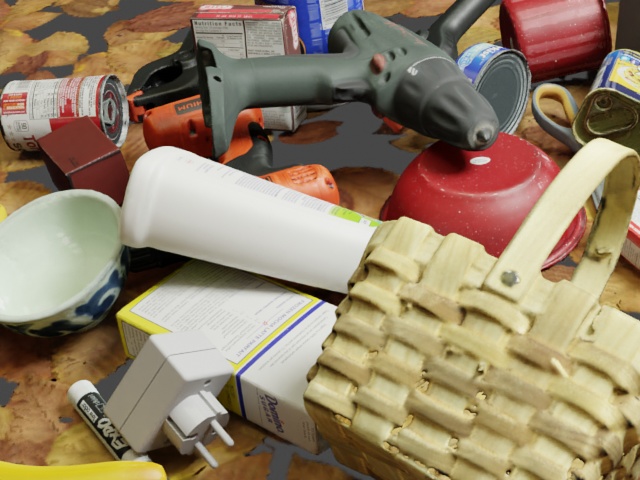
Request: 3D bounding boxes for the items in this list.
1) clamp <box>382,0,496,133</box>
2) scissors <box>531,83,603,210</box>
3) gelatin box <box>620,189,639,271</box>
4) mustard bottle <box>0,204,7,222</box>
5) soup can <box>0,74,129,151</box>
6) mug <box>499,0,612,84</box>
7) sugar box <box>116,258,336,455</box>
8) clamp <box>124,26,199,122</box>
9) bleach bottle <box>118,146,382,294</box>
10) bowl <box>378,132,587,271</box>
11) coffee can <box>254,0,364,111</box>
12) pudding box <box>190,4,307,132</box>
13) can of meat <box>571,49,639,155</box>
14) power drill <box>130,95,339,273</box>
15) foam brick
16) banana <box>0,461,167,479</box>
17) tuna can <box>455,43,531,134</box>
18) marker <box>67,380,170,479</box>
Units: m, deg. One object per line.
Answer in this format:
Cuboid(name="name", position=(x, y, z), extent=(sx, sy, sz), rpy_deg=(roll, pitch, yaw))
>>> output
Cuboid(name="clamp", position=(0.103, -0.180, 0.986), extent=(0.165, 0.036, 0.209), rpy_deg=(-27, 28, 37))
Cuboid(name="scissors", position=(0.236, -0.068, 0.867), extent=(0.096, 0.016, 0.202), rpy_deg=(-7, 43, -14))
Cuboid(name="gelatin box", position=(0.256, -0.009, 0.769), extent=(0.089, 0.030, 0.073), rpy_deg=(-19, 41, -19))
Cuboid(name="mustard bottle", position=(-0.290, 0.039, 0.796), extent=(0.096, 0.058, 0.191), rpy_deg=(-1, 35, -8))
Cuboid(name="soup can", position=(-0.237, -0.117, 0.989), extent=(0.102, 0.068, 0.068), rpy_deg=(-2, 37, 10))
Cuboid(name="mug", position=(0.213, -0.191, 0.989), extent=(0.081, 0.093, 0.117), rpy_deg=(-13, 7, 2))
Cuboid(name="sugar box", position=(-0.042, 0.071, 0.714), extent=(0.176, 0.048, 0.093), rpy_deg=(24, 44, 32))
Cuboid(name="clamp", position=(-0.119, -0.169, 1.059), extent=(0.120, 0.039, 0.171), rpy_deg=(11, 47, 33))
Cuboid(name="bleach bottle", position=(-0.005, 0.001, 0.742), extent=(0.251, 0.068, 0.102), rpy_deg=(17, 13, 5))
Cuboid(name="bowl", position=(0.123, -0.038, 0.818), extent=(0.162, 0.055, 0.162), rpy_deg=(-5, 36, 4))
Cuboid(name="coffee can", position=(-0.008, -0.207, 1.001), extent=(0.103, 0.140, 0.103), rpy_deg=(-6, 36, 4))
Cuboid(name="pudding box", position=(-0.064, -0.155, 0.965), extent=(0.090, 0.113, 0.039), rpy_deg=(6, 32, 18))
Cuboid(name="can of meat", position=(0.262, -0.102, 0.856), extent=(0.102, 0.057, 0.083), rpy_deg=(26, 42, 7))
Cuboid(name="power drill", position=(-0.094, -0.051, 0.882), extent=(0.184, 0.057, 0.188), rpy_deg=(-15, 39, -10))
Cuboid(name="foam brick", position=(-0.202, -0.062, 0.920), extent=(0.053, 0.051, 0.078), rpy_deg=(-28, 41, -17))
Cuboid(name="banana", position=(-0.187, 0.141, 0.647), extent=(0.198, 0.037, 0.069), rpy_deg=(12, 60, 27))
Cuboid(name="tuna can", position=(0.140, -0.122, 0.903), extent=(0.034, 0.086, 0.086), rpy_deg=(25, 48, 39))
Cuboid(name="marker", position=(-0.127, 0.128, 0.676), extent=(0.020, 0.020, 0.121), rpy_deg=(-28, 41, -24))
